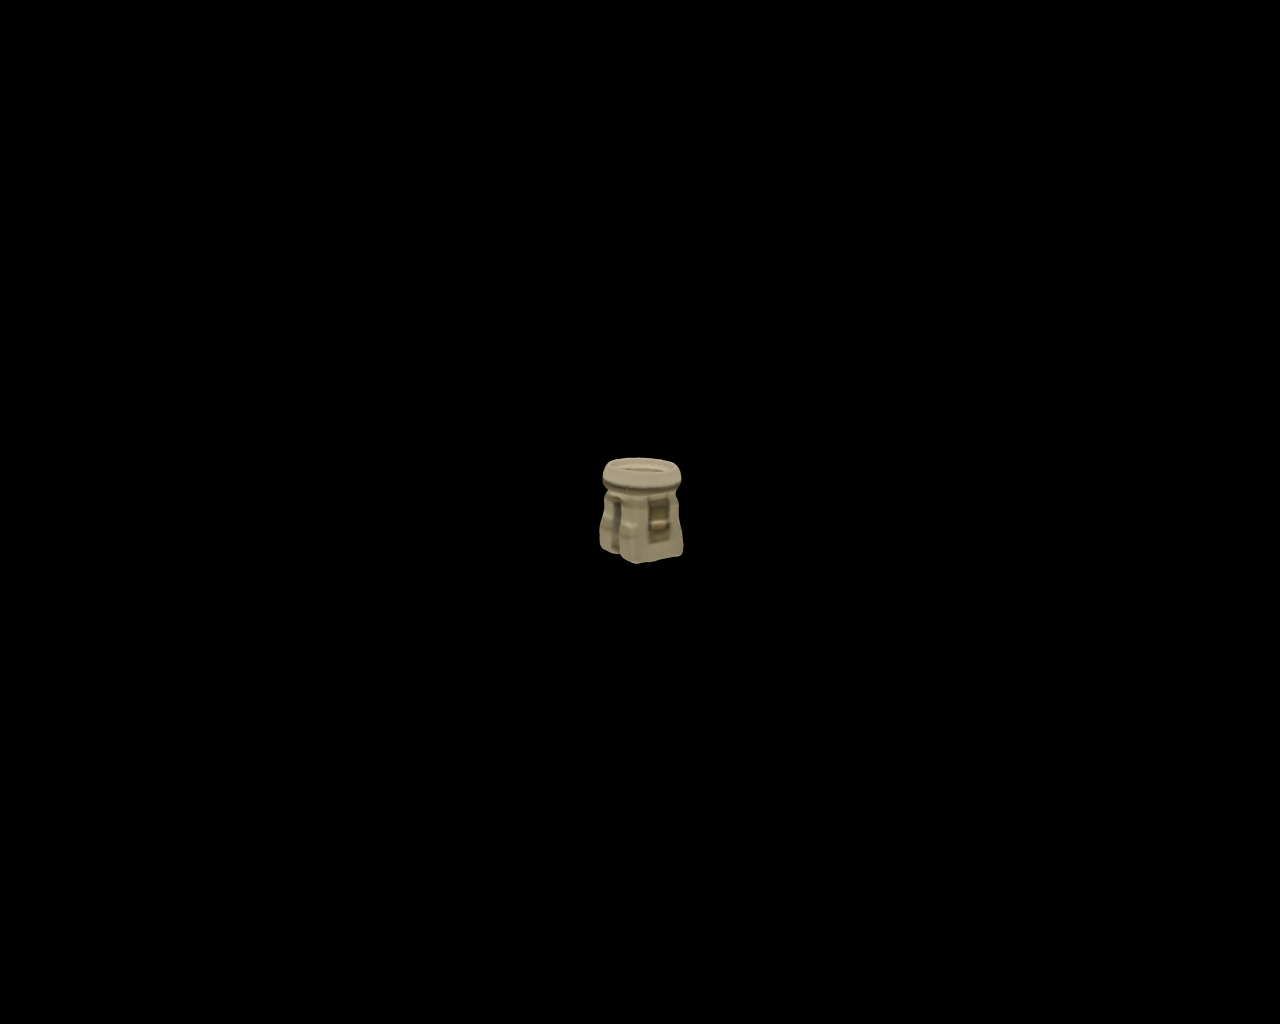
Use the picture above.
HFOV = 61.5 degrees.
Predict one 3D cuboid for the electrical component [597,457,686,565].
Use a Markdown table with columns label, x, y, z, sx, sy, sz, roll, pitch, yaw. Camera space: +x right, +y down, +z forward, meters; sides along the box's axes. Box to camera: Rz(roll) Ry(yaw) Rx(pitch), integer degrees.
| label | x | y | z | sx | sy | sz | roll | pitch | yaw |
| --- | --- | --- | --- | --- | --- | --- | --- | --- | --- |
| electrical component | 0.001 | -0.003 | 0.650 | 0.048 | 0.055 | 0.066 | -8 | 16 | -31 |
